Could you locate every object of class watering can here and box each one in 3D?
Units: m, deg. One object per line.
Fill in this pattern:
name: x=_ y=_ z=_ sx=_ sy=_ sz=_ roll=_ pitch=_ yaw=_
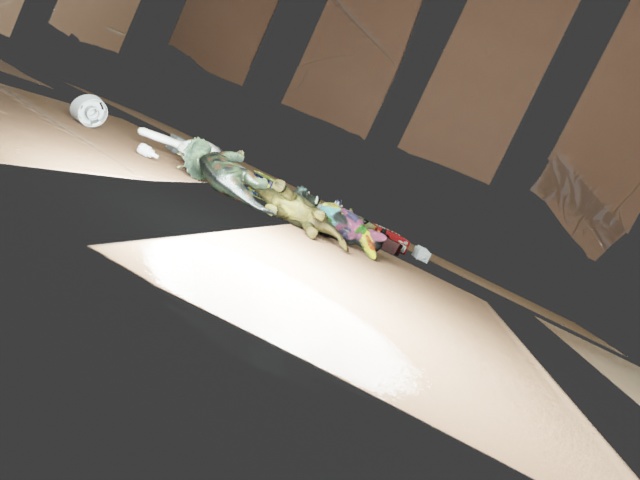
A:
watering can: x=-0.456 y=-0.318 z=1.823 sx=0.347 sy=0.103 sz=0.226 roll=24 pitch=6 yaw=-8

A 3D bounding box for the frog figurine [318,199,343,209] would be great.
frog figurine: x=0.006 y=-0.099 z=1.976 sx=0.159 sy=0.121 sz=0.139 roll=-11 pitch=21 yaw=-5
